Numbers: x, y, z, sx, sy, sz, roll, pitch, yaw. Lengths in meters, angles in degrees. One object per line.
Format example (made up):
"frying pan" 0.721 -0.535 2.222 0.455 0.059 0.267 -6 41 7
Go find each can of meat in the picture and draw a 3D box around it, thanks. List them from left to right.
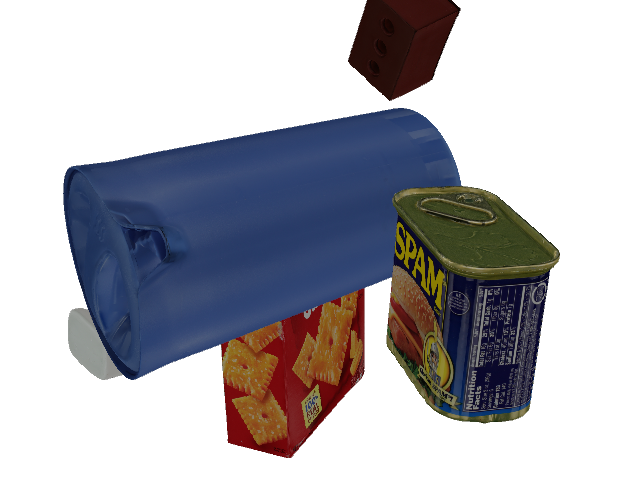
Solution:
"can of meat" 0.070 0.030 0.527 0.057 0.084 0.102 -4 24 -15

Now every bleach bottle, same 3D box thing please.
"bleach bottle" -0.179 0.103 1.329 0.250 0.068 0.103 -12 28 -37

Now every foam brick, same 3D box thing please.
"foam brick" 0.063 -0.158 0.824 0.051 0.053 0.078 -32 -24 -31

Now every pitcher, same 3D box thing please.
"pitcher" -0.038 -0.008 0.697 0.242 0.145 0.149 -16 40 -25

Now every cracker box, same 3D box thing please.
"cracker box" -0.019 0.053 0.927 0.072 0.214 0.164 10 24 24
